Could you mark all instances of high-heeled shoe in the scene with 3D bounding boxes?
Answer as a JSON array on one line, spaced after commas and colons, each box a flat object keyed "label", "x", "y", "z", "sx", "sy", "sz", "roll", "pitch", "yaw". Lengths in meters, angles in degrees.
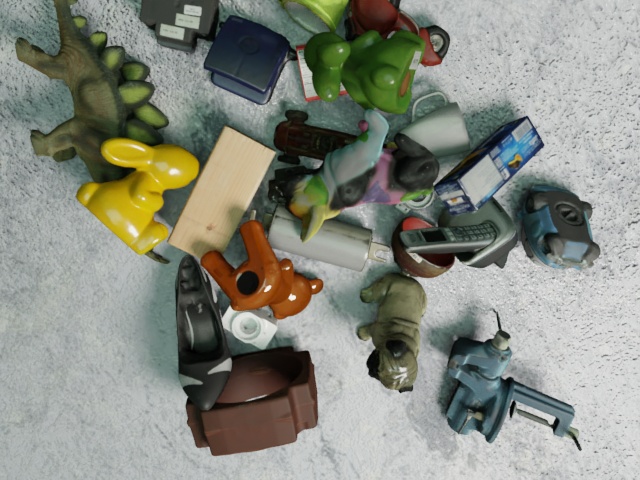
[{"label": "high-heeled shoe", "x": -0.192, "y": 0.136, "z": 0.853, "sx": 0.086, "sy": 0.249, "sz": 0.145, "roll": -9, "pitch": 121, "yaw": -14}]

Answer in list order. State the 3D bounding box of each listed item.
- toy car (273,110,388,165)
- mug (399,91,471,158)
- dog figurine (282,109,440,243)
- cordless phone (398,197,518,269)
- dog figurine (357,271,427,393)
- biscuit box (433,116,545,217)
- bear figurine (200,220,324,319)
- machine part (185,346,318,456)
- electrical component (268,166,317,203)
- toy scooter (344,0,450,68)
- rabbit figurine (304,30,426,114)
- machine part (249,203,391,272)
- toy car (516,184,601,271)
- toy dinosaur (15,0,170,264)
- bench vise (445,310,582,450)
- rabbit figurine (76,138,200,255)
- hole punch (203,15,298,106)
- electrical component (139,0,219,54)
[{"label": "toy car", "x": 0.022, "y": -0.156, "z": 0.895, "sx": 0.202, "sy": 0.053, "sz": 0.089, "roll": 13, "pitch": 96, "yaw": -2}, {"label": "mug", "x": 0.180, "y": -0.180, "z": 0.878, "sx": 0.107, "sy": 0.081, "sz": 0.109, "roll": -19, "pitch": 103, "yaw": 14}, {"label": "dog figurine", "x": 0.053, "y": -0.074, "z": 0.822, "sx": 0.191, "sy": 0.108, "sz": 0.219, "roll": 35, "pitch": 92, "yaw": -7}, {"label": "cordless phone", "x": 0.205, "y": -0.016, "z": 0.864, "sx": 0.184, "sy": 0.147, "sz": 0.088, "roll": -1, "pitch": 125, "yaw": -10}, {"label": "dog figurine", "x": 0.132, "y": 0.137, "z": 0.873, "sx": 0.121, "sy": 0.190, "sz": 0.172, "roll": 3, "pitch": 97, "yaw": -1}, {"label": "biscuit box", "x": 0.271, "y": -0.119, "z": 0.853, "sx": 0.203, "sy": 0.063, "sz": 0.059, "roll": -39, "pitch": 101, "yaw": -26}, {"label": "bear figurine", "x": -0.082, "y": 0.060, "z": 0.881, "sx": 0.120, "sy": 0.195, "sz": 0.132, "roll": -38, "pitch": 72, "yaw": 12}, {"label": "machine part", "x": -0.105, "y": 0.259, "z": 0.883, "sx": 0.202, "sy": 0.201, "sz": 0.087, "roll": -9, "pitch": 102, "yaw": 0}, {"label": "electrical component", "x": -0.038, "y": -0.090, "z": 0.896, "sx": 0.102, "sy": 0.078, "sz": 0.045, "roll": -6, "pitch": 80, "yaw": 3}, {"label": "toy scooter", "x": 0.106, "y": -0.316, "z": 0.859, "sx": 0.184, "sy": 0.075, "sz": 0.135, "roll": 35, "pitch": 99, "yaw": -11}, {"label": "rabbit figurine", "x": 0.046, "y": -0.249, "z": 0.789, "sx": 0.170, "sy": 0.159, "sz": 0.121, "roll": 22, "pitch": 124, "yaw": 18}, {"label": "machine part", "x": -0.002, "y": -0.003, "z": 0.905, "sx": 0.243, "sy": 0.079, "sz": 0.079, "roll": 14, "pitch": 99, "yaw": -4}, {"label": "toy car", "x": 0.388, "y": -0.007, "z": 0.893, "sx": 0.109, "sy": 0.162, "sz": 0.102, "roll": 8, "pitch": 143, "yaw": -8}, {"label": "toy dinosaur", "x": -0.349, "y": -0.174, "z": 0.862, "sx": 0.199, "sy": 0.105, "sz": 0.470, "roll": -6, "pitch": 110, "yaw": -4}, {"label": "bench vise", "x": 0.330, "y": 0.264, "z": 0.921, "sx": 0.241, "sy": 0.129, "sz": 0.223, "roll": 22, "pitch": 107, "yaw": 13}, {"label": "rabbit figurine", "x": -0.271, "y": -0.087, "z": 0.823, "sx": 0.173, "sy": 0.122, "sz": 0.162, "roll": -42, "pitch": 108, "yaw": -10}, {"label": "hole punch", "x": -0.115, "y": -0.289, "z": 0.854, "sx": 0.142, "sy": 0.092, "sz": 0.115, "roll": 22, "pitch": 95, "yaw": -1}, {"label": "electrical component", "x": -0.220, "y": -0.371, "z": 0.853, "sx": 0.115, "sy": 0.058, "sz": 0.134, "roll": 13, "pitch": 99, "yaw": -1}]
